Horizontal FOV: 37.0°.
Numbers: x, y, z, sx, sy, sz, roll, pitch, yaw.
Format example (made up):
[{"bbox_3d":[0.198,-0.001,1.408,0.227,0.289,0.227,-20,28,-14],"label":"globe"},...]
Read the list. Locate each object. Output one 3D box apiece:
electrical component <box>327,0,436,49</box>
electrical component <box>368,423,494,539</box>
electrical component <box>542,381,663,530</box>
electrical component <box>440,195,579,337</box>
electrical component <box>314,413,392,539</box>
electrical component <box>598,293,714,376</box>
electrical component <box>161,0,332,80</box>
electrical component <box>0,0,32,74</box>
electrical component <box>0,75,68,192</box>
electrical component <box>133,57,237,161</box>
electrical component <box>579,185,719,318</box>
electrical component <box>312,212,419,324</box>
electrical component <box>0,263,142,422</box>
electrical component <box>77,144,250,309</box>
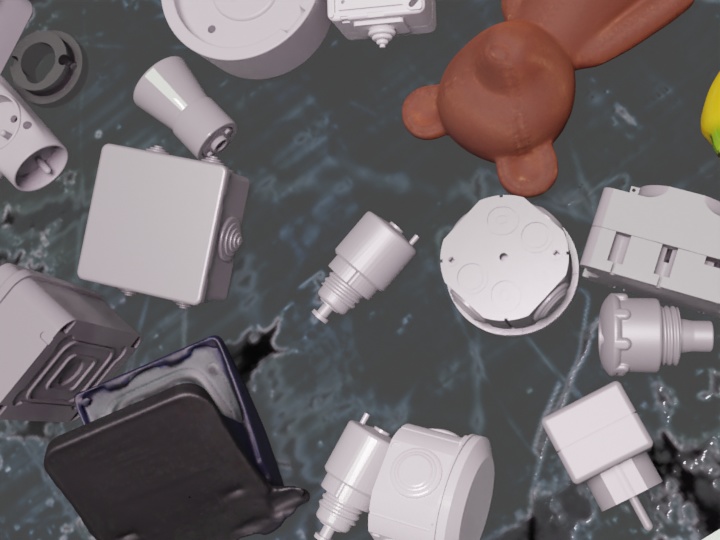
[{"bbox_3d":[0.015,-0.187,0.691,0.062,0.061,0.096,-2,86,13],"label":"electrical component"},{"bbox_3d":[0.042,0.129,0.609,0.051,0.080,0.080,12,82,22],"label":"electrical component"},{"bbox_3d":[0.141,0.108,0.594,0.047,0.066,0.076,-29,73,8],"label":"electrical component"},{"bbox_3d":[0.088,-0.003,0.637,0.080,0.051,0.080,-3,79,14],"label":"electrical component"},{"bbox_3d":[-0.003,0.126,0.641,0.040,0.040,0.078,28,87,18],"label":"electrical component"},{"bbox_3d":[0.168,0.037,0.613,0.062,0.048,0.048,1,79,8],"label":"electrical component"},{"bbox_3d":[-0.069,-0.178,0.708,0.108,0.060,0.108,-3,78,14],"label":"electrical component"},{"bbox_3d":[-0.299,-0.166,0.767,0.078,0.057,0.113,25,86,18],"label":"electrical component"},{"bbox_3d":[-0.255,-0.083,0.746,0.079,0.044,0.077,-45,72,2],"label":"electrical component"},{"bbox_3d":[-0.114,-0.105,0.716,0.044,0.044,0.065,-45,77,3],"label":"electrical component"},{"bbox_3d":[0.179,-0.013,0.616,0.089,0.050,0.055,17,84,17],"label":"electrical component"},{"bbox_3d":[0.000,0.000,0.665,0.040,0.040,0.078,41,91,18],"label":"electrical component"},{"bbox_3d":[-0.198,0.047,0.669,0.057,0.113,0.078,39,91,15],"label":"electrical component"},{"bbox_3d":[-0.124,-0.028,0.693,0.100,0.048,0.099,12,91,16],"label":"electrical component"}]
